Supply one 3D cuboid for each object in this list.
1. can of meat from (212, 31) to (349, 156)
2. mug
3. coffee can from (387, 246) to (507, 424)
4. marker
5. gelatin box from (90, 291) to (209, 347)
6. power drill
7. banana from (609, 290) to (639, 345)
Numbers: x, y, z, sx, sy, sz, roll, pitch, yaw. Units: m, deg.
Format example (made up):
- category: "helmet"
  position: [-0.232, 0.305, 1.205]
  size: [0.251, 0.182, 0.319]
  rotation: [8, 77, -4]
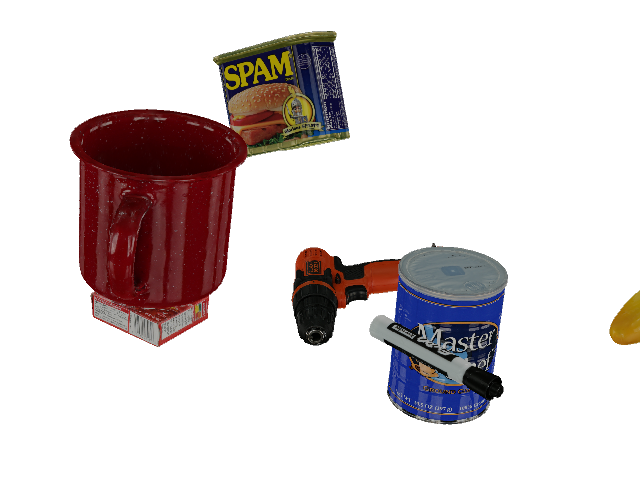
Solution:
- category: "can of meat"
  position: [-0.030, -0.114, 0.848]
  size: [0.102, 0.084, 0.057]
  rotation: [-7, 5, 37]
- category: "mug"
  position: [-0.090, -0.011, 0.569]
  size: [0.093, 0.081, 0.117]
  rotation: [8, 27, 1]
- category: "coffee can"
  position: [0.121, 0.090, 1.029]
  size: [0.103, 0.140, 0.103]
  rotation: [3, 25, -1]
- category: "marker"
  position: [0.085, 0.086, 0.790]
  size: [0.020, 0.020, 0.121]
  rotation: [0, 20, -46]
- category: "gelatin box"
  position: [-0.164, 0.062, 1.027]
  size: [0.089, 0.030, 0.073]
  rotation: [20, 29, 29]
- category: "power drill"
  position: [0.060, 0.059, 1.231]
  size: [0.187, 0.057, 0.184]
  rotation: [-2, 28, 0]
- category: "banana"
  position: [0.294, 0.039, 0.742]
  size: [0.198, 0.037, 0.069]
  rotation: [-3, 33, 1]
